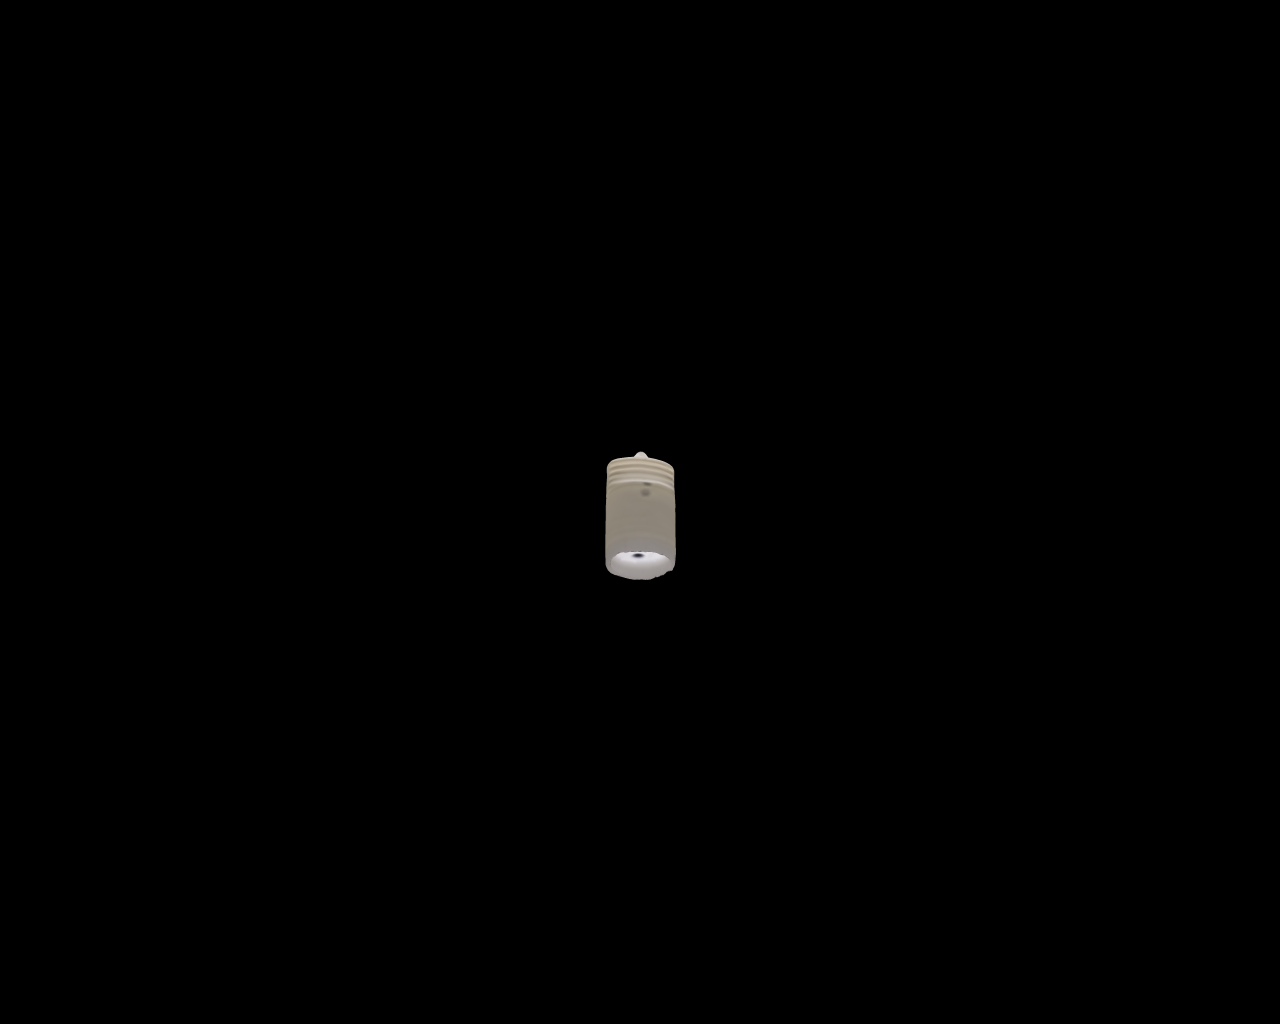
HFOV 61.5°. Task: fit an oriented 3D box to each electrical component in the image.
[{"bbox_3d":[0.001,-0.003,0.650,0.043,0.081,0.043,0,-28,0],"label":"electrical component"}]
